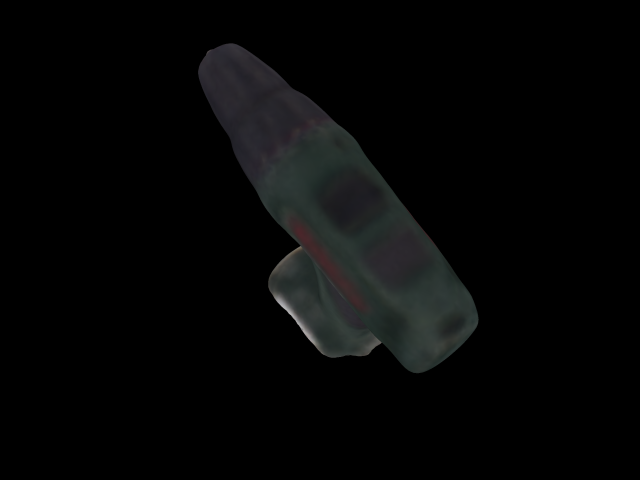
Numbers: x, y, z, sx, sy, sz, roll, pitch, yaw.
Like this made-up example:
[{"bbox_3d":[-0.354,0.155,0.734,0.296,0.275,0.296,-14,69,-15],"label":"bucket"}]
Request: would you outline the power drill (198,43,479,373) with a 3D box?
[{"bbox_3d":[0.004,0.001,0.400,0.076,0.208,0.229,-38,70,-16],"label":"power drill"}]
